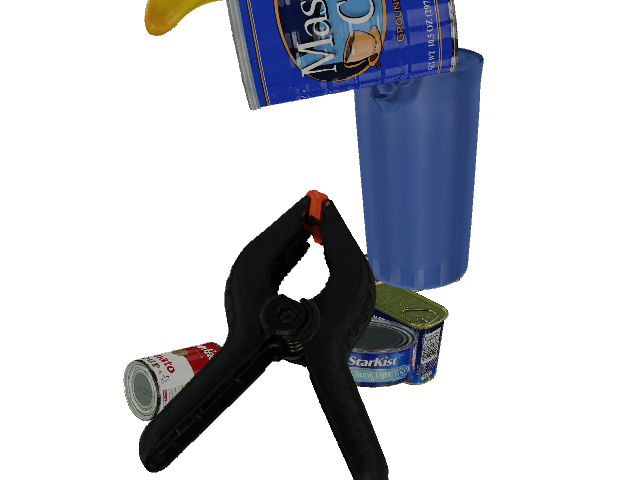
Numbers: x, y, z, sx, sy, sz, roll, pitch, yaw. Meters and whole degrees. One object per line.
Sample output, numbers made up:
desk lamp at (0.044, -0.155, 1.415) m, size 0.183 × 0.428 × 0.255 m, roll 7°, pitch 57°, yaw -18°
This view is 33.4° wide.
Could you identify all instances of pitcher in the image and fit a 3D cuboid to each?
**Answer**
pitcher at (0.107, -0.081, 1.121) m, size 0.149 × 0.243 × 0.145 m, roll -8°, pitch 24°, yaw -14°

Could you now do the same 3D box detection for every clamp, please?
clamp at (-0.007, 0.053, 0.539) m, size 0.120 × 0.171 × 0.039 m, roll 17°, pitch -28°, yaw 10°

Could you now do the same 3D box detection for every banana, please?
banana at (-0.102, -0.232, 1.003) m, size 0.197 × 0.070 × 0.037 m, roll -22°, pitch -28°, yaw -47°

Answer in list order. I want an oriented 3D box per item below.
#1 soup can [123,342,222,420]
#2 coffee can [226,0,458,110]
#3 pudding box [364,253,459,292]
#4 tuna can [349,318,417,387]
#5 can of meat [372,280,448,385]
soup can at (-0.155, 0.153, 1.162) m, size 0.102 × 0.068 × 0.069 m, roll -9°, pitch 6°, yaw -42°
coffee can at (0.012, -0.150, 0.713) m, size 0.140 × 0.103 × 0.103 m, roll -11°, pitch 0°, yaw 0°
pudding box at (0.132, 0.039, 1.535) m, size 0.113 × 0.039 × 0.090 m, roll -15°, pitch 24°, yaw -19°
tuna can at (0.038, 0.093, 0.895) m, size 0.086 × 0.034 × 0.086 m, roll 2°, pitch 13°, yaw -1°
can of meat at (0.090, 0.105, 1.207) m, size 0.102 × 0.084 × 0.057 m, roll 26°, pitch 33°, yaw 35°
